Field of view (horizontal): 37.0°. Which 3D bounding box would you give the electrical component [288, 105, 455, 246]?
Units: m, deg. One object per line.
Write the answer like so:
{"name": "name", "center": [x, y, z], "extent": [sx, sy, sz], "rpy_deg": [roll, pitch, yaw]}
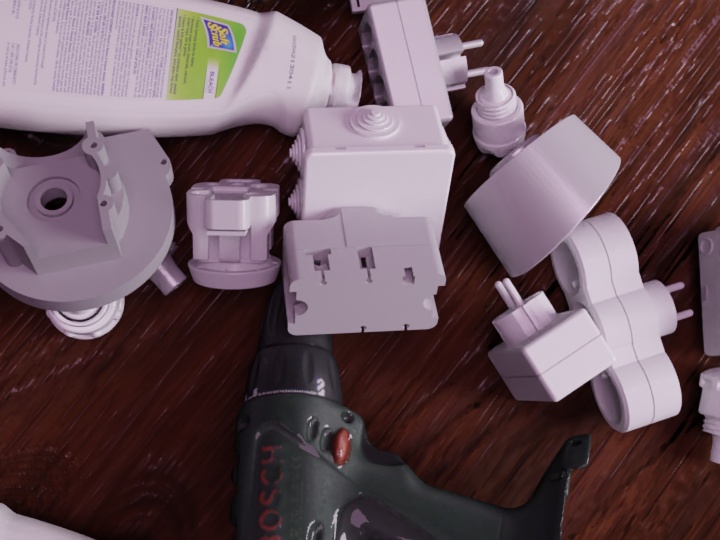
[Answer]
{"name": "electrical component", "center": [0.006, -0.055, 0.663], "extent": [0.100, 0.099, 0.048], "rpy_deg": [-2, 47, -8]}

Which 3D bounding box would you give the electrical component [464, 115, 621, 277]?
{"name": "electrical component", "center": [0.116, -0.048, 0.676], "extent": [0.099, 0.099, 0.064], "rpy_deg": [-38, 84, -10]}

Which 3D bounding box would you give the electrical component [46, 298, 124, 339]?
{"name": "electrical component", "center": [-0.168, 0.017, 0.647], "extent": [0.048, 0.062, 0.048], "rpy_deg": [1, 84, -8]}

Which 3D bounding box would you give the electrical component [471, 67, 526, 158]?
{"name": "electrical component", "center": [0.089, -0.104, 0.695], "extent": [0.035, 0.061, 0.035], "rpy_deg": [-7, 48, 8]}

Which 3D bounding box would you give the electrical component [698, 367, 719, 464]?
{"name": "electrical component", "center": [0.244, 0.097, 0.707], "extent": [0.048, 0.048, 0.062], "rpy_deg": [11, 90, -7]}

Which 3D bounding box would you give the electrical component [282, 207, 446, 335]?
{"name": "electrical component", "center": [0.000, 0.000, 0.641], "extent": [0.089, 0.050, 0.055], "rpy_deg": [-2, 48, -8]}

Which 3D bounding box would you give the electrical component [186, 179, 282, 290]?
{"name": "electrical component", "center": [-0.077, -0.022, 0.661], "extent": [0.058, 0.078, 0.057], "rpy_deg": [1, 104, 0]}

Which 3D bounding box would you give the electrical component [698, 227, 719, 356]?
{"name": "electrical component", "center": [0.264, 0.012, 0.691], "extent": [0.048, 0.100, 0.099], "rpy_deg": [1, 84, -21]}

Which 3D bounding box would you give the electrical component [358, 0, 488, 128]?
{"name": "electrical component", "center": [0.047, -0.132, 0.700], "extent": [0.076, 0.047, 0.083], "rpy_deg": [-12, 86, -9]}

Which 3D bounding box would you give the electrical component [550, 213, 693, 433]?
{"name": "electrical component", "center": [0.181, 0.029, 0.700], "extent": [0.074, 0.052, 0.138], "rpy_deg": [-17, 86, -10]}

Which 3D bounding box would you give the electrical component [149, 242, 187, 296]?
{"name": "electrical component", "center": [-0.134, -0.013, 0.665], "extent": [0.043, 0.043, 0.062], "rpy_deg": [-40, 92, -10]}

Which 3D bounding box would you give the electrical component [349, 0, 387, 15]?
{"name": "electrical component", "center": [0.010, -0.212, 0.695], "extent": [0.042, 0.064, 0.081], "rpy_deg": [-10, 85, -10]}

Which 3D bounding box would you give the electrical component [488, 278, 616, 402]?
{"name": "electrical component", "center": [0.108, 0.038, 0.673], "extent": [0.047, 0.083, 0.075], "rpy_deg": [-32, 89, -10]}
